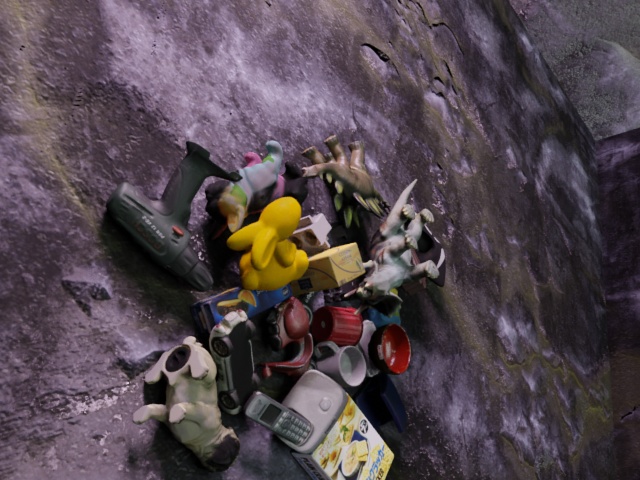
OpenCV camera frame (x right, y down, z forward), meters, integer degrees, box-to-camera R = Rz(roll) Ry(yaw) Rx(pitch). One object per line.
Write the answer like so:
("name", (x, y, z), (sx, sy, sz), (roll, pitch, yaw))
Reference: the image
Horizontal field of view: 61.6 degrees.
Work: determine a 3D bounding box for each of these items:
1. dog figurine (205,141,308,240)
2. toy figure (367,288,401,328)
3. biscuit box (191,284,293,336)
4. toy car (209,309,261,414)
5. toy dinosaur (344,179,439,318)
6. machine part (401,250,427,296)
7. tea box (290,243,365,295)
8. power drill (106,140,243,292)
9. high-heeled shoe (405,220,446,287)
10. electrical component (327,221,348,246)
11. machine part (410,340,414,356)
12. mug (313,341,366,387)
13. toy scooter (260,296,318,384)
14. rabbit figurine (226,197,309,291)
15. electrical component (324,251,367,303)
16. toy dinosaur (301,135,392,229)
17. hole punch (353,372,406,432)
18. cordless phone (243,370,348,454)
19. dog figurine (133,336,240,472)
("dog figurine", (-0.130, -0.075, 1.061), (0.191, 0.109, 0.219), (48, 52, -31))
("toy figure", (0.155, 0.161, 1.315), (0.089, 0.082, 0.180), (36, 43, -59))
("biscuit box", (-0.142, 0.115, 1.017), (0.202, 0.059, 0.062), (-23, 96, -49))
("toy car", (-0.149, 0.214, 0.936), (0.073, 0.056, 0.201), (-34, 130, -48))
("toy dinosaur", (0.165, 0.025, 1.239), (0.131, 0.192, 0.405), (44, 33, -18))
("machine part", (0.221, 0.054, 1.389), (0.179, 0.056, 0.179), (57, 17, -28))
("tea box", (-0.005, 0.063, 1.101), (0.098, 0.170, 0.068), (-22, 96, -50))
("power drill", (-0.225, -0.049, 0.921), (0.232, 0.086, 0.207), (39, 89, -23))
("high-heeled shoe", (0.273, 0.014, 1.470), (0.249, 0.086, 0.145), (64, 18, 15))
("electrical component", (-0.002, -0.004, 1.199), (0.119, 0.075, 0.047), (-18, 93, -46))
("machine part", (0.182, 0.278, 1.340), (0.139, 0.039, 0.084), (-7, 75, -46))
("mug", (0.023, 0.259, 1.119), (0.109, 0.107, 0.081), (51, 45, -18))
("toy scooter", (-0.069, 0.207, 1.062), (0.135, 0.075, 0.183), (-7, 88, -47))
("rabbit figurine", (-0.094, 0.000, 0.980), (0.122, 0.173, 0.162), (37, 31, 23))
("electrical component", (0.064, 0.084, 1.256), (0.134, 0.058, 0.115), (-3, 82, -47))
("toy dinosaur", (0.077, -0.128, 1.268), (0.471, 0.105, 0.198), (-7, 77, -64))
("hole punch", (0.153, 0.374, 1.242), (0.116, 0.092, 0.142), (-41, 105, -50))
("cordless phone", (-0.050, 0.300, 1.003), (0.184, 0.089, 0.146), (42, 81, -35))
("dog figurine", (-0.193, 0.276, 0.899), (0.190, 0.121, 0.172), (54, 47, -41))
